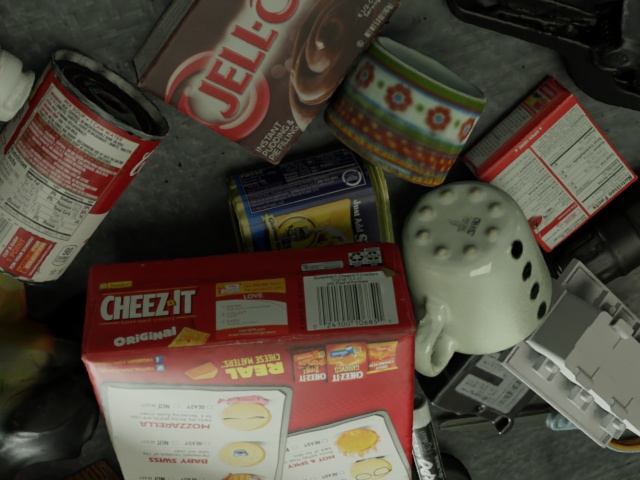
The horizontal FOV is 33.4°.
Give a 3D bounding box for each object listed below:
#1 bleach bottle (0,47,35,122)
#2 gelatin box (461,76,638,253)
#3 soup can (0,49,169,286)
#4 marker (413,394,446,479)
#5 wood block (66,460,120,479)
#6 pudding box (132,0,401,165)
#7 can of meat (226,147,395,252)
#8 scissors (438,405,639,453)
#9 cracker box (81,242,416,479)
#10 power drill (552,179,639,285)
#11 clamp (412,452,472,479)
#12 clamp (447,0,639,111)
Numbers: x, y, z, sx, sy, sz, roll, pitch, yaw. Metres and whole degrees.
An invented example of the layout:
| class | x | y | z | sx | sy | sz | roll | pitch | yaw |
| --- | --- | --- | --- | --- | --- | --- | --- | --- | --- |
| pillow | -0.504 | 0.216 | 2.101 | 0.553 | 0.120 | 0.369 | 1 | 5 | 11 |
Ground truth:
| class | x | y | z | sx | sy | sz | roll | pitch | yaw |
| --- | --- | --- | --- | --- | --- | --- | --- | --- | --- |
| bleach bottle | -0.238 | -0.116 | 0.446 | 0.250 | 0.068 | 0.102 | 31 | 81 | -33 |
| gelatin box | 0.141 | -0.044 | 0.652 | 0.073 | 0.030 | 0.089 | -43 | 127 | 10 |
| soup can | -0.133 | -0.036 | 0.541 | 0.068 | 0.068 | 0.102 | 29 | 109 | -32 |
| marker | 0.075 | 0.156 | 0.725 | 0.020 | 0.020 | 0.121 | -20 | 119 | -6 |
| wood block | -0.126 | 0.257 | 0.716 | 0.091 | 0.090 | 0.206 | -29 | 126 | -1 |
| pudding box | -0.029 | -0.106 | 0.548 | 0.090 | 0.039 | 0.114 | 28 | 109 | -31 |
| can of meat | -0.004 | 0.001 | 0.615 | 0.084 | 0.057 | 0.102 | -15 | 125 | -7 |
| scissors | 0.189 | 0.115 | 0.779 | 0.201 | 0.016 | 0.096 | 14 | 114 | -26 |
| cracker box | -0.032 | 0.099 | 0.606 | 0.164 | 0.072 | 0.214 | -5 | 137 | -1 |
| power drill | 0.263 | 0.020 | 0.718 | 0.184 | 0.057 | 0.187 | -32 | 127 | 6 |
| clamp | 0.049 | 0.170 | 0.753 | 0.209 | 0.036 | 0.165 | 24 | 109 | -28 |
| clamp | 0.153 | -0.115 | 0.593 | 0.120 | 0.039 | 0.171 | -4 | 151 | 36 |
